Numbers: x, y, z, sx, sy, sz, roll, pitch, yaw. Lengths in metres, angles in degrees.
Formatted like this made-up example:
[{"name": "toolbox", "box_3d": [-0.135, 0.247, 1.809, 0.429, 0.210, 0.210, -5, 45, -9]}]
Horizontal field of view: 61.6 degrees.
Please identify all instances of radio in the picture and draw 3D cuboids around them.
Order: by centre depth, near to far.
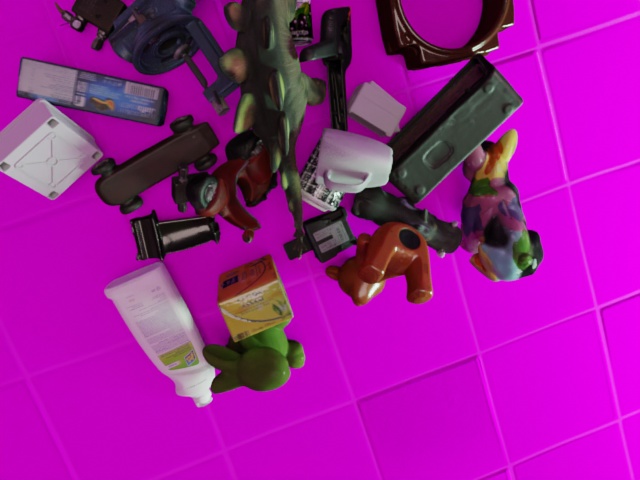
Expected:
[{"name": "radio", "box_3d": [0.193, -0.169, 0.830, 0.073, 0.131, 0.229, 38, 112, -16]}]

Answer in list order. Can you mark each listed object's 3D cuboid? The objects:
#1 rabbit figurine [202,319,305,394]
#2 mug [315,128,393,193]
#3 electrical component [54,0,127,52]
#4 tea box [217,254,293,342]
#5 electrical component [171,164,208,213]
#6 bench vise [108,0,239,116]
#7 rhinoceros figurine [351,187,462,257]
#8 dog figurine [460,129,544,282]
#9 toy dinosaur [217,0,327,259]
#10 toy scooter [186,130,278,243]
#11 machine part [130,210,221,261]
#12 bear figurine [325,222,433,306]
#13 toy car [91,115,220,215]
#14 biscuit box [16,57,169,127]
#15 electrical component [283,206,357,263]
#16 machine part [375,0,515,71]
[{"name": "rabbit figurine", "box_3d": [-0.103, 0.180, 0.852, 0.159, 0.170, 0.121, -12, 101, -8]}, {"name": "mug", "box_3d": [0.050, -0.109, 0.773, 0.107, 0.110, 0.080, 7, 129, 0]}, {"name": "electrical component", "box_3d": [-0.333, -0.342, 0.789, 0.078, 0.045, 0.102, 36, 92, -12]}, {"name": "tea box", "box_3d": [-0.103, 0.084, 0.836, 0.098, 0.170, 0.068, -22, 104, -6]}, {"name": "electrical component", "box_3d": [-0.199, -0.082, 0.838, 0.063, 0.021, 0.094, -15, 142, -26]}, {"name": "bench vise", "box_3d": [-0.184, -0.295, 0.774, 0.224, 0.129, 0.240, -34, 86, 5]}, {"name": "rhinoceros figurine", "box_3d": [0.144, -0.037, 0.887, 0.190, 0.112, 0.073, 25, 92, -5]}, {"name": "dog figurine", "box_3d": [0.288, -0.065, 0.877, 0.108, 0.192, 0.219, -11, 117, -1]}, {"name": "toy dinosaur", "box_3d": [-0.066, -0.207, 0.757, 0.105, 0.198, 0.470, -7, 116, 18]}, {"name": "toy scooter", "box_3d": [-0.118, -0.076, 0.834, 0.184, 0.075, 0.135, -54, 127, -36]}, {"name": "machine part", "box_3d": [-0.232, -0.011, 0.867, 0.139, 0.039, 0.084, -7, 95, -6]}, {"name": "bear figurine", "box_3d": [0.083, 0.058, 0.847, 0.120, 0.132, 0.196, 27, 139, -14]}, {"name": "toy car", "box_3d": [-0.254, -0.119, 0.836, 0.202, 0.053, 0.089, -32, 119, -4]}, {"name": "biscuit box", "box_3d": [-0.333, -0.218, 0.802, 0.203, 0.063, 0.059, 10, 97, -11]}, {"name": "electrical component", "box_3d": [-0.002, -0.003, 0.901, 0.119, 0.048, 0.074, -22, 102, -7]}, {"name": "machine part", "box_3d": [0.195, -0.382, 0.849, 0.201, 0.087, 0.201, -13, 100, -7]}]
